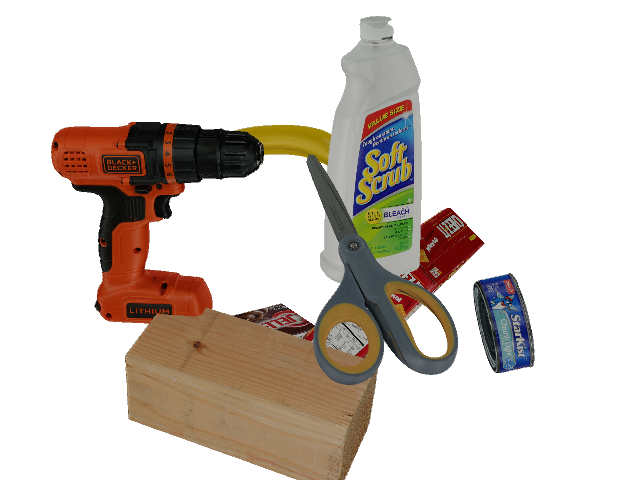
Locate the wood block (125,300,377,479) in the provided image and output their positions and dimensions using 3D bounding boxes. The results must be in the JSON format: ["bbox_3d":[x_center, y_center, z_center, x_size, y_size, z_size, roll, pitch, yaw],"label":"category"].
[{"bbox_3d":[-0.062,0.137,0.964,0.206,0.090,0.090,17,41,14],"label":"wood block"}]

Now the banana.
[{"bbox_3d":[-0.053,-0.116,1.314,0.198,0.037,0.069,7,39,17],"label":"banana"}]

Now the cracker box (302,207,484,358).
[{"bbox_3d":[0.078,0.068,1.269,0.214,0.072,0.164,-48,-8,31],"label":"cracker box"}]

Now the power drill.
[{"bbox_3d":[-0.139,-0.017,0.956,0.184,0.188,0.057,2,27,6],"label":"power drill"}]

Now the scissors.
[{"bbox_3d":[0.009,0.020,0.693,0.096,0.016,0.202,-27,52,-20],"label":"scissors"}]

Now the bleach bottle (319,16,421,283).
[{"bbox_3d":[0.047,-0.088,1.033,0.102,0.251,0.068,-9,23,-17],"label":"bleach bottle"}]

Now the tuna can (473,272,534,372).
[{"bbox_3d":[0.162,0.074,0.950,0.034,0.086,0.086,-12,0,0],"label":"tuna can"}]

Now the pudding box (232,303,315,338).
[{"bbox_3d":[-0.073,0.125,1.415,0.113,0.039,0.090,-14,25,-31],"label":"pudding box"}]
